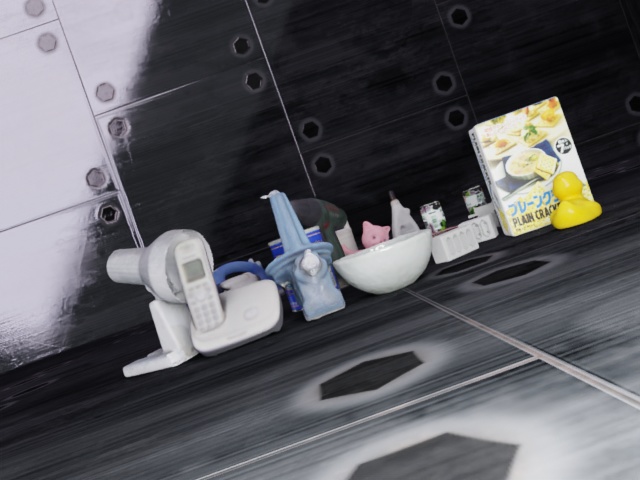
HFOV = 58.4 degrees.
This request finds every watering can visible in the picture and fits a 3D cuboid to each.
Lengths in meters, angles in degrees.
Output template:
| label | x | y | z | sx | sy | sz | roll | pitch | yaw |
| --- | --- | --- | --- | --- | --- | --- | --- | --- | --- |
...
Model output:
| label | x | y | z | sx | sy | sz | roll | pitch | yaw |
| --- | --- | --- | --- | --- | --- | --- | --- | --- | --- |
| watering can | 0.043 | 0.000 | 1.518 | 0.101 | 0.194 | 0.172 | -20 | 0 | -14 |

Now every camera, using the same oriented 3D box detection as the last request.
| label | x | y | z | sx | sy | sz | roll | pitch | yaw |
| --- | --- | --- | --- | --- | --- | --- | --- | --- | --- |
| camera | -0.177 | 0.129 | 1.134 | 0.137 | 0.101 | 0.143 | -20 | 0 | -20 |

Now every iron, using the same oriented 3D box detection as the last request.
| label | x | y | z | sx | sy | sz | roll | pitch | yaw |
| --- | --- | --- | --- | --- | --- | --- | --- | --- | --- |
| iron | -0.206 | 0.116 | 1.515 | 0.118 | 0.141 | 0.259 | -19 | 0 | 41 |

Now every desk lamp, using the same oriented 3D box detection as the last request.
| label | x | y | z | sx | sy | sz | roll | pitch | yaw |
| --- | --- | --- | --- | --- | --- | --- | --- | --- | --- |
| desk lamp | -0.264 | 0.101 | 0.957 | 0.202 | 0.213 | 0.118 | -19 | 1 | 28 |

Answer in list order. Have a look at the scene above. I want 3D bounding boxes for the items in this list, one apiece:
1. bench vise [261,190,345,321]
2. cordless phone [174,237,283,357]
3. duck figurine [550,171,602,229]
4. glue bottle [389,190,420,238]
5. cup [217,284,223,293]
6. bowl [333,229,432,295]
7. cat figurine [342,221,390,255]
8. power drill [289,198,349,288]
| label | x | y | z | sx | sy | sz | roll | pitch | yaw |
| --- | --- | --- | --- | --- | --- | --- | --- | --- | --- |
| bench vise | -0.025 | 0.012 | 0.930 | 0.122 | 0.220 | 0.207 | -20 | 0 | -27 |
| cordless phone | -0.145 | 0.074 | 0.885 | 0.147 | 0.185 | 0.094 | -20 | 0 | 2 |
| duck figurine | 0.403 | -0.069 | 0.926 | 0.077 | 0.086 | 0.105 | -19 | 0 | 37 |
| glue bottle | 0.219 | -0.052 | 1.536 | 0.078 | 0.173 | 0.037 | -20 | 1 | -16 |
| cup | -0.233 | 0.151 | 1.330 | 0.117 | 0.095 | 0.092 | -19 | 0 | 14 |
| bowl | 0.109 | 0.042 | 0.911 | 0.167 | 0.075 | 0.167 | -20 | 0 | 0 |
| cat figurine | 0.113 | 0.016 | 1.344 | 0.127 | 0.118 | 0.067 | -20 | 0 | 5 |
| power drill | 0.011 | 0.004 | 1.248 | 0.075 | 0.208 | 0.230 | -19 | 0 | 24 |
